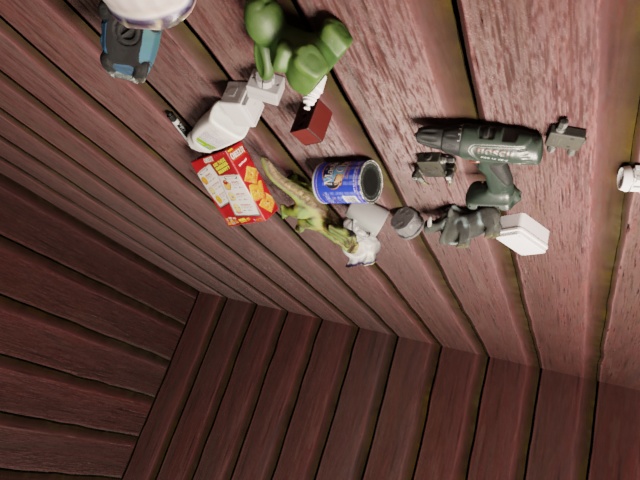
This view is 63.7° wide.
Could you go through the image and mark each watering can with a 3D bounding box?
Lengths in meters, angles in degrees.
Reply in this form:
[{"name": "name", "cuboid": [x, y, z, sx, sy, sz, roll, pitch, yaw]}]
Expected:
[{"name": "watering can", "cuboid": [-0.333, -0.431, 0.786, 0.348, 0.106, 0.220, 7, 159, 9]}]

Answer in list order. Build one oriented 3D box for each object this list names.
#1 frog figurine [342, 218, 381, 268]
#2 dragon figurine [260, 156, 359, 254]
[{"name": "frog figurine", "cuboid": [0.115, -0.004, 1.610, 0.137, 0.124, 0.157, 4, 120, 56]}, {"name": "dragon figurine", "cuboid": [0.004, -0.068, 1.352, 0.245, 0.123, 0.404, 29, 171, 31]}]
